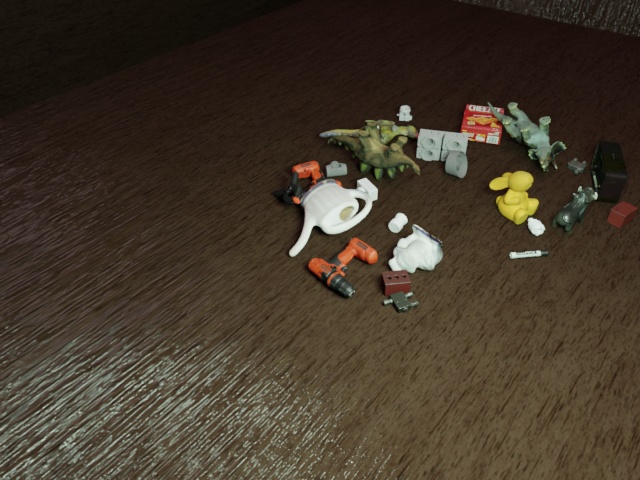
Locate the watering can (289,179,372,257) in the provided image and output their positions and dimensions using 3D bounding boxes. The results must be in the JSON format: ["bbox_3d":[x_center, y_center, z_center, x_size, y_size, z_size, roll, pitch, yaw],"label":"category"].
[{"bbox_3d":[0.005,-0.088,1.739,0.350,0.101,0.228,-30,46,-15],"label":"watering can"}]

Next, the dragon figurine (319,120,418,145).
[{"bbox_3d":[0.220,-0.460,2.178,0.410,0.120,0.247,9,25,10],"label":"dragon figurine"}]

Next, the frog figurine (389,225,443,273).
[{"bbox_3d":[0.293,0.049,1.583,0.138,0.122,0.159,38,92,15],"label":"frog figurine"}]
